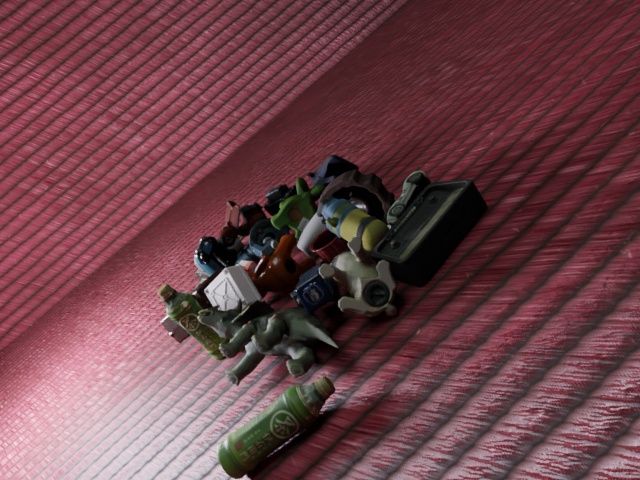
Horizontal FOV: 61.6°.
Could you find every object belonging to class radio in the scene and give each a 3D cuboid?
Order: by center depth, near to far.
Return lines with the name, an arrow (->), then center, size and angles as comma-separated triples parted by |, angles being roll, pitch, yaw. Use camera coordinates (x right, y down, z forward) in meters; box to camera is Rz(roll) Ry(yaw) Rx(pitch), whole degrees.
radio -> 0.214, -0.020, 1.072 | 0.229, 0.073, 0.131 | -46, 24, -18

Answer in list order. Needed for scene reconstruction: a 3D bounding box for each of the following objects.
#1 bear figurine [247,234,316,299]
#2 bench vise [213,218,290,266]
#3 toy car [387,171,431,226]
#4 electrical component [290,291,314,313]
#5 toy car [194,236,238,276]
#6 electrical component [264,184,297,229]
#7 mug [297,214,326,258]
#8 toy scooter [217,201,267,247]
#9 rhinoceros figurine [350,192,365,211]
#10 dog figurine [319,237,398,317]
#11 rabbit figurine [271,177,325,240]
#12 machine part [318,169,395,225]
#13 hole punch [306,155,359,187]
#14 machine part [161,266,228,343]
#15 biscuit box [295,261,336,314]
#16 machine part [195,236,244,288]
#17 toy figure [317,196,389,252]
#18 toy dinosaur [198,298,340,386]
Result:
bear figurine -> -0.126, 0.090, 1.343 | 0.196, 0.120, 0.132 | -30, 17, 40
bench vise -> -0.165, 0.024, 1.510 | 0.223, 0.128, 0.241 | -40, 13, -11
toy car -> 0.202, -0.076, 1.195 | 0.056, 0.073, 0.202 | -11, 35, 43
electrical component -> -0.037, 0.138, 1.157 | 0.021, 0.063, 0.094 | -34, 7, -8
toy car -> -0.322, 0.066, 1.614 | 0.103, 0.161, 0.109 | -21, 44, 37
electrical component -> -0.101, -0.104, 1.635 | 0.115, 0.134, 0.058 | -25, 26, 36
mug -> -0.003, -0.004, 1.383 | 0.107, 0.080, 0.110 | -51, 29, 0
toy scooter -> -0.230, -0.064, 1.599 | 0.075, 0.135, 0.184 | 21, 33, 40
rhinoceros figurine -> 0.095, -0.084, 1.389 | 0.190, 0.073, 0.112 | -10, 47, 47
dog figurine -> 0.089, 0.085, 1.072 | 0.121, 0.172, 0.190 | -31, -12, 3
rabbit figurine -> -0.057, -0.093, 1.500 | 0.170, 0.121, 0.159 | -77, 6, -79
machine part -> 0.088, -0.080, 1.261 | 0.179, 0.179, 0.056 | -26, 24, 29
hole punch -> 0.047, -0.164, 1.540 | 0.116, 0.142, 0.092 | -41, 46, 38
machine part -> -0.311, 0.167, 1.431 | 0.201, 0.087, 0.201 | -39, 4, 39
biscuit box -> -0.007, 0.096, 1.133 | 0.063, 0.059, 0.202 | -33, 2, 6
machine part -> -0.320, 0.067, 1.725 | 0.079, 0.079, 0.243 | -9, 38, 51
toy figure -> 0.071, -0.033, 1.161 | 0.180, 0.089, 0.082 | 39, 84, 26
toy dinosaur -> -0.082, 0.188, 1.095 | 0.405, 0.131, 0.192 | -10, 27, 35
